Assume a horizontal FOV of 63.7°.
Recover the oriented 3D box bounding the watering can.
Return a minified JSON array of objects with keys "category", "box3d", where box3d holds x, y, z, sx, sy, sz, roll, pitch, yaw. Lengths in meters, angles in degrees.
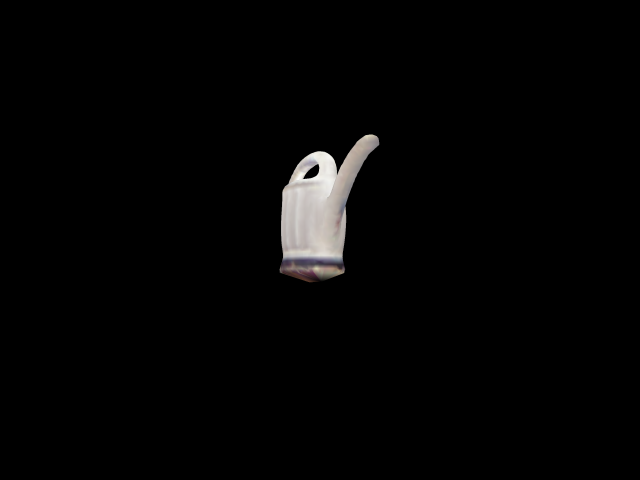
[{"category":"watering can","box3d":[0.003,-0.043,0.850,0.104,0.225,0.346,3,-6,-22]}]
